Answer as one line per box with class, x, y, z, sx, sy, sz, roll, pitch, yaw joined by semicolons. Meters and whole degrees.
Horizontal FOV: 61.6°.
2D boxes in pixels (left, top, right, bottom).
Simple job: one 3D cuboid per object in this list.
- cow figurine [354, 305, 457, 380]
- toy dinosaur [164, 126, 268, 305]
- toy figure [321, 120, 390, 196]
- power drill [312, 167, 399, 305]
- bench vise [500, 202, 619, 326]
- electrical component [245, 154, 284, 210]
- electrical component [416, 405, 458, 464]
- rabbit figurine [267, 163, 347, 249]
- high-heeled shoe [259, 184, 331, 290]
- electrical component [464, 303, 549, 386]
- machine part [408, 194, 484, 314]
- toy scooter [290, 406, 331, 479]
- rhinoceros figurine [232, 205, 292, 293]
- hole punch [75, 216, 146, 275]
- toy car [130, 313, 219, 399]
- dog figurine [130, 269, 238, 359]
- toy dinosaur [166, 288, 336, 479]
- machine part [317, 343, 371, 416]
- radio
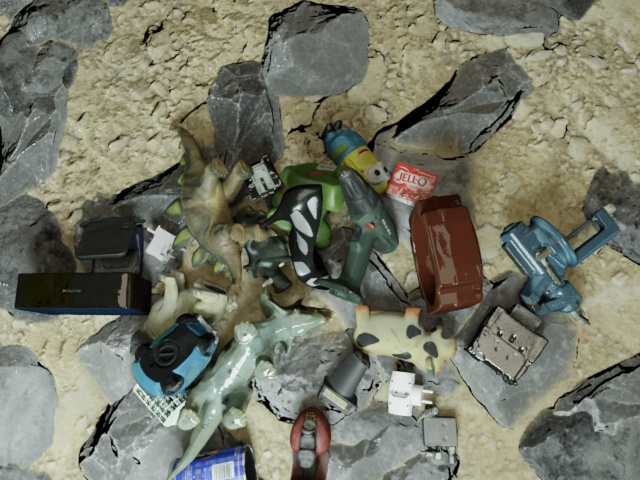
cow figurine;0.160;0.192;1.015;0.195;0.085;0.127;4;79;9
toy dinosaur;-0.225;-0.079;1.061;0.198;0.105;0.471;-35;57;31
toy figure;0.073;-0.161;1.105;0.082;0.089;0.180;-34;72;-19
power drill;0.061;0.004;0.994;0.086;0.231;0.207;7;70;34
bench vise;0.469;0.028;1.011;0.240;0.128;0.224;-38;76;2
electrical component;-0.113;-0.113;1.123;0.075;0.048;0.119;-30;100;-1
electrical component;0.216;0.357;0.992;0.078;0.045;0.102;4;77;7
rabbit figurine;-0.023;-0.055;1.055;0.159;0.121;0.170;5;120;4
high-heeled shoe;-0.002;-0.003;1.000;0.145;0.248;0.086;-29;41;19
electrical component;0.356;0.188;1.015;0.115;0.058;0.134;35;82;9
machine part;0.229;0.029;0.987;0.087;0.201;0.201;-8;76;0
toy scooter;-0.022;0.394;0.957;0.075;0.135;0.184;2;76;7
rhinoceros figurine;-0.117;0.018;1.074;0.112;0.073;0.190;-43;71;10
hole punch;-0.426;0.016;1.112;0.142;0.092;0.116;-5;49;6
toy car;-0.256;0.217;0.987;0.109;0.102;0.161;37;71;25
dog figurine;-0.270;0.171;1.058;0.172;0.121;0.190;20;93;12
toy dinosaur;-0.153;0.244;0.995;0.131;0.192;0.405;42;95;-1
machine part;0.051;0.263;1.009;0.084;0.039;0.138;32;113;17
radio;-0.457;0.108;1.059;0.230;0.131;0.073;0;77;5
